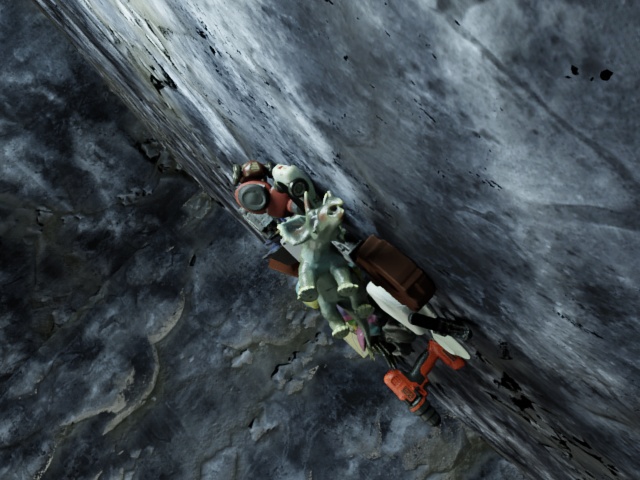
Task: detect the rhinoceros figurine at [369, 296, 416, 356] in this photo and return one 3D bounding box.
[{"bbox_3d":[0.185,0.223,1.394,0.190,0.112,0.073,52,-149,-17],"label":"rhinoceros figurine"}]

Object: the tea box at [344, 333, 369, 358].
[{"bbox_3d":[0.164,0.302,1.786,0.098,0.068,0.169,41,-145,9],"label":"tea box"}]

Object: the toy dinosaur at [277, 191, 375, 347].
[{"bbox_3d":[0.022,0.069,1.082,0.404,0.131,0.192,68,-173,-53],"label":"toy dinosaur"}]

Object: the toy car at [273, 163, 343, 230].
[{"bbox_3d":[-0.023,-0.078,1.105,0.201,0.056,0.074,47,164,-33],"label":"toy car"}]

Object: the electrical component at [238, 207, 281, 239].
[{"bbox_3d":[-0.159,-0.058,1.435,0.115,0.058,0.134,42,173,-6],"label":"electrical component"}]

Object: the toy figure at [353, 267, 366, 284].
[{"bbox_3d":[0.039,0.057,1.370,0.180,0.089,0.082,40,-149,-8],"label":"toy figure"}]

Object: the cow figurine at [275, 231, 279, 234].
[{"bbox_3d":[-0.127,-0.063,1.591,0.195,0.085,0.127,45,175,-12],"label":"cow figurine"}]

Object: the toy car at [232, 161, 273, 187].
[{"bbox_3d":[-0.163,-0.159,1.277,0.202,0.089,0.053,-172,74,-79],"label":"toy car"}]

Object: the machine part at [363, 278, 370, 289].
[{"bbox_3d":[0.161,0.184,1.491,0.243,0.079,0.079,43,172,6],"label":"machine part"}]

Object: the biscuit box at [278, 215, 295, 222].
[{"bbox_3d":[-0.076,-0.068,1.394,0.062,0.059,0.203,48,172,-36],"label":"biscuit box"}]

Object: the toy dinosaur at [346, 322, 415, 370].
[{"bbox_3d":[0.179,0.283,1.580,0.199,0.105,0.471,43,-168,20],"label":"toy dinosaur"}]

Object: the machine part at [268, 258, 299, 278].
[{"bbox_3d":[-0.037,0.081,1.637,0.201,0.087,0.201,17,178,35],"label":"machine part"}]

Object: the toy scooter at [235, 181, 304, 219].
[{"bbox_3d":[-0.102,-0.094,1.238,0.184,0.075,0.135,11,-167,-7],"label":"toy scooter"}]

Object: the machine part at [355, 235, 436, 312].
[{"bbox_3d":[0.144,0.068,1.044,0.179,0.056,0.179,42,171,8],"label":"machine part"}]

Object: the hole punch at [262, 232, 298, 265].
[{"bbox_3d":[-0.088,0.000,1.497,0.115,0.142,0.092,27,-140,-56],"label":"hole punch"}]

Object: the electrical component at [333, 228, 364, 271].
[{"bbox_3d":[0.057,0.010,1.200,0.119,0.048,0.074,34,167,41],"label":"electrical component"}]

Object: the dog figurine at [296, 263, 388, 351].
[{"bbox_3d":[0.058,0.169,1.312,0.108,0.192,0.219,-80,-28,-64],"label":"dog figurine"}]
